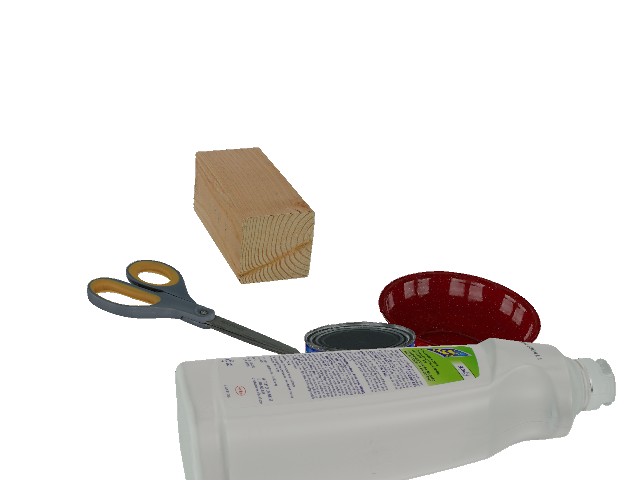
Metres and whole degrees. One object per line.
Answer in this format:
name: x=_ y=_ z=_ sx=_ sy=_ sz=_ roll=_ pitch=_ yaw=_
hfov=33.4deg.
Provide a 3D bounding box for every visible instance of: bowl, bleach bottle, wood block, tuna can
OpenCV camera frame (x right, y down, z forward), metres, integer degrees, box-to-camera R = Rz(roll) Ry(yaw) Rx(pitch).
bowl: x=0.136 y=0.092 z=1.070 sx=0.162 sy=0.055 sz=0.162 roll=5 pitch=27 yaw=-3
bleach bottle: x=0.048 y=0.097 z=0.600 sx=0.250 sy=0.068 sz=0.103 roll=-5 pitch=20 yaw=-11
wood block: x=-0.088 y=-0.036 z=1.337 sx=0.090 sy=0.090 sz=0.206 roll=-6 pitch=28 yaw=-21
tuna can: x=0.030 y=0.089 z=0.821 sx=0.086 sy=0.034 sz=0.086 roll=-2 pitch=10 yaw=0

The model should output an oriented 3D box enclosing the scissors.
scissors: x=-0.105 y=0.057 z=0.944 sx=0.202 sy=0.016 sz=0.096 roll=12 pitch=28 yaw=7
